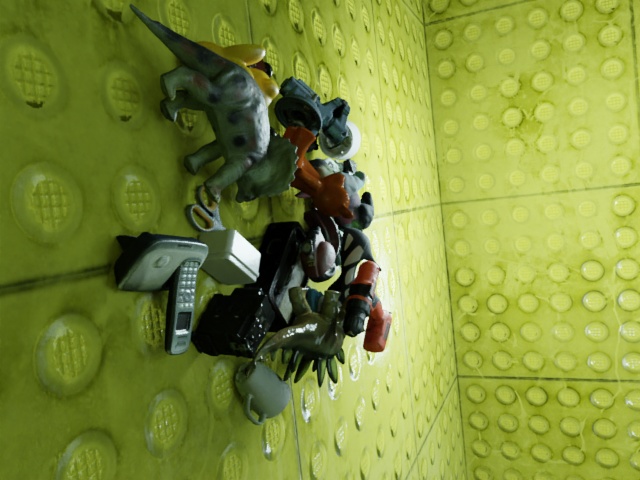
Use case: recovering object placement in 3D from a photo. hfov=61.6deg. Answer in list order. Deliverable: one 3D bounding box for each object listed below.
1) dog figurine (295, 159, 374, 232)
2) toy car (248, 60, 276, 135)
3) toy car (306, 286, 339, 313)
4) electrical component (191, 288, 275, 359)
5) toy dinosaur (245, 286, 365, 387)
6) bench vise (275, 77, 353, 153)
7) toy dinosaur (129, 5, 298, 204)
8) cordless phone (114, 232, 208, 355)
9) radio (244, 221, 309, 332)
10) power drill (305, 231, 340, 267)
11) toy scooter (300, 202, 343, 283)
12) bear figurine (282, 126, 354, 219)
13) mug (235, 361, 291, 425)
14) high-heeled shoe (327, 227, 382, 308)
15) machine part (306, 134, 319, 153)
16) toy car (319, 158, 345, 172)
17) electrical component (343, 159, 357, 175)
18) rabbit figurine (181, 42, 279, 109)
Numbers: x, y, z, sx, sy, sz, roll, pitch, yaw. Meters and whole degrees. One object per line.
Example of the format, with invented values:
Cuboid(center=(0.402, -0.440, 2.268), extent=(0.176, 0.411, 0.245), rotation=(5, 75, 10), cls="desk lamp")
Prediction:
Cuboid(center=(0.033, -0.099, 1.288), extent=(0.219, 0.109, 0.191), rotation=(-10, 84, -60), cls="dog figurine")
Cuboid(center=(-0.139, -0.293, 1.137), extent=(0.089, 0.053, 0.202), rotation=(-16, 104, -55), cls="toy car")
Cuboid(center=(0.001, 0.194, 1.302), extent=(0.109, 0.103, 0.161), rotation=(36, 55, -61), cls="toy car")
Cuboid(center=(-0.149, 0.141, 0.955), extent=(0.134, 0.115, 0.058), rotation=(-66, 148, -48), cls="electrical component")
Cuboid(center=(-0.010, 0.197, 1.103), extent=(0.471, 0.105, 0.198), rotation=(17, 74, -59), cls="toy dinosaur")
Cuboid(center=(-0.029, -0.258, 1.263), extent=(0.223, 0.129, 0.240), rotation=(47, 55, -29), cls="bench vise")
Cuboid(center=(-0.152, -0.208, 0.904), extent=(0.192, 0.131, 0.404), rotation=(-31, 129, -23), cls="toy dinosaur")
Cuboid(center=(-0.240, 0.083, 0.806), extent=(0.146, 0.089, 0.184), rotation=(10, 82, -66), cls="cordless phone")
Cuboid(center=(-0.084, 0.074, 1.164), extent=(0.131, 0.073, 0.230), rotation=(64, 31, -41), cls="radio")
Cuboid(center=(-0.006, -0.021, 1.371), extent=(0.207, 0.086, 0.231), rotation=(-54, 135, -65), cls="power drill")
Cuboid(center=(-0.002, -0.004, 1.184), extent=(0.184, 0.075, 0.135), rotation=(-68, 143, -50), cls="toy scooter")
Cuboid(center=(-0.003, -0.133, 1.112), extent=(0.196, 0.120, 0.132), rotation=(27, 92, -19), cls="bear figurine")
Cuboid(center=(-0.123, 0.294, 1.044), extent=(0.107, 0.081, 0.109), rotation=(56, 42, -30), cls="mug")
Cuboid(center=(0.039, 0.078, 1.329), extent=(0.145, 0.249, 0.086), rotation=(45, 26, -12), cls="high-heeled shoe")
Cuboid(center=(-0.030, -0.300, 1.405), extent=(0.084, 0.039, 0.138), rotation=(-29, 114, -59), cls="machine part")
Cuboid(center=(0.017, -0.190, 1.444), extent=(0.201, 0.074, 0.056), rotation=(-4, 93, -67), cls="toy car")
Cuboid(center=(0.086, -0.191, 1.468), extent=(0.094, 0.021, 0.063), rotation=(-4, 76, -65), cls="electrical component")
Cuboid(center=(-0.170, -0.294, 0.980), extent=(0.173, 0.163, 0.122), rotation=(33, 66, -40), cls="rabbit figurine")
